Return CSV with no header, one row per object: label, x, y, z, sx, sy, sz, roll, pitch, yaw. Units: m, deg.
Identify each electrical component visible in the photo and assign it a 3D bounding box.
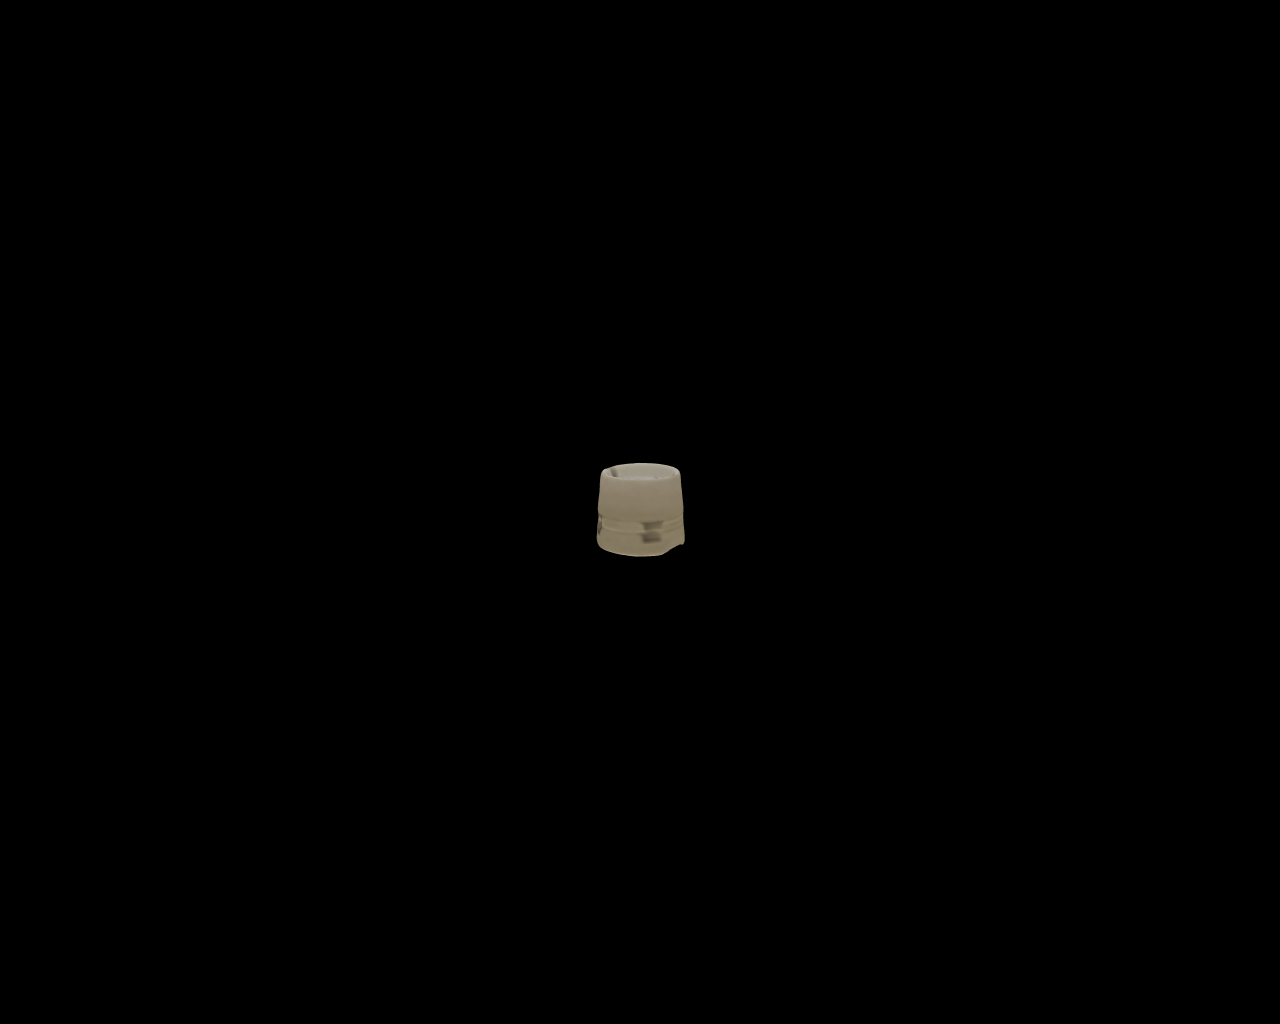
electrical component,0.001,-0.003,0.650,0.055,0.047,0.055,0,15,0
